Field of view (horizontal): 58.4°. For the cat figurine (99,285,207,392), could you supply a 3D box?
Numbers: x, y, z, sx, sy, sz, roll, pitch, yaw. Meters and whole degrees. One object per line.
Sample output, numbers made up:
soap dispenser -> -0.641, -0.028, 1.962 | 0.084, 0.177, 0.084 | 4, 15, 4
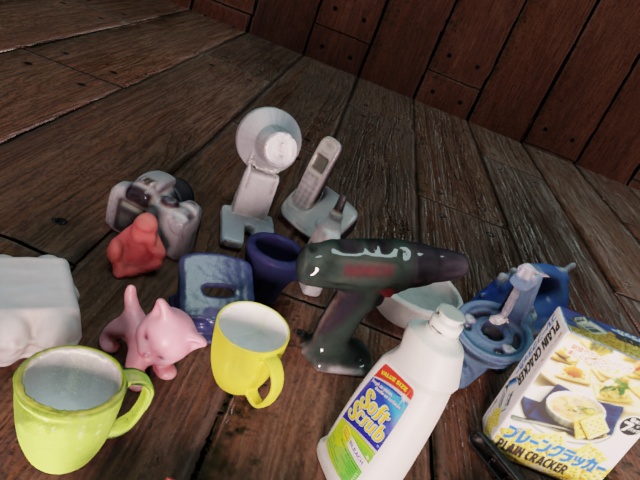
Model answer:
cat figurine -> -0.189, 0.103, 0.652 | 0.127, 0.118, 0.067 | 39, 31, 29

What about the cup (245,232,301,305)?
cup -> -0.065, 0.054, 0.860 | 0.117, 0.095, 0.092 | 26, 27, 7

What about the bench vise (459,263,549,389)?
bench vise -> 0.281, 0.111, 0.880 | 0.121, 0.220, 0.208 | 30, 28, 16

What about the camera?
camera -> -0.245, -0.057, 0.921 | 0.143, 0.101, 0.137 | 26, 27, 8

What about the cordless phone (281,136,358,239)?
cordless phone -> 0.015, -0.090, 1.085 | 0.147, 0.185, 0.094 | 38, 31, 27

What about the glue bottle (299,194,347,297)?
glue bottle -> 0.008, 0.003, 0.922 | 0.037, 0.173, 0.078 | 12, 29, -19

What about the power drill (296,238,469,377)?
power drill -> 0.065, 0.085, 0.779 | 0.230, 0.208, 0.075 | 12, 29, -20

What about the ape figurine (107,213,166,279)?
ape figurine -> -0.256, 0.003, 0.813 | 0.078, 0.092, 0.076 | 18, 27, -9

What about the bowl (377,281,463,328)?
bowl -> 0.148, 0.100, 0.961 | 0.167, 0.075, 0.167 | 18, 27, -9

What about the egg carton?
egg carton -> -0.331, 0.075, 0.650 | 0.107, 0.069, 0.150 | 2, 33, -35

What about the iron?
iron -> 0.368, 0.098, 1.056 | 0.259, 0.141, 0.118 | 2, 33, -35

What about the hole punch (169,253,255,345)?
hole punch -> -0.138, 0.079, 0.765 | 0.109, 0.091, 0.101 | 7, 31, -28

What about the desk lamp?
desk lamp -> -0.098, -0.114, 1.011 | 0.118, 0.213, 0.203 | 13, 28, -17
